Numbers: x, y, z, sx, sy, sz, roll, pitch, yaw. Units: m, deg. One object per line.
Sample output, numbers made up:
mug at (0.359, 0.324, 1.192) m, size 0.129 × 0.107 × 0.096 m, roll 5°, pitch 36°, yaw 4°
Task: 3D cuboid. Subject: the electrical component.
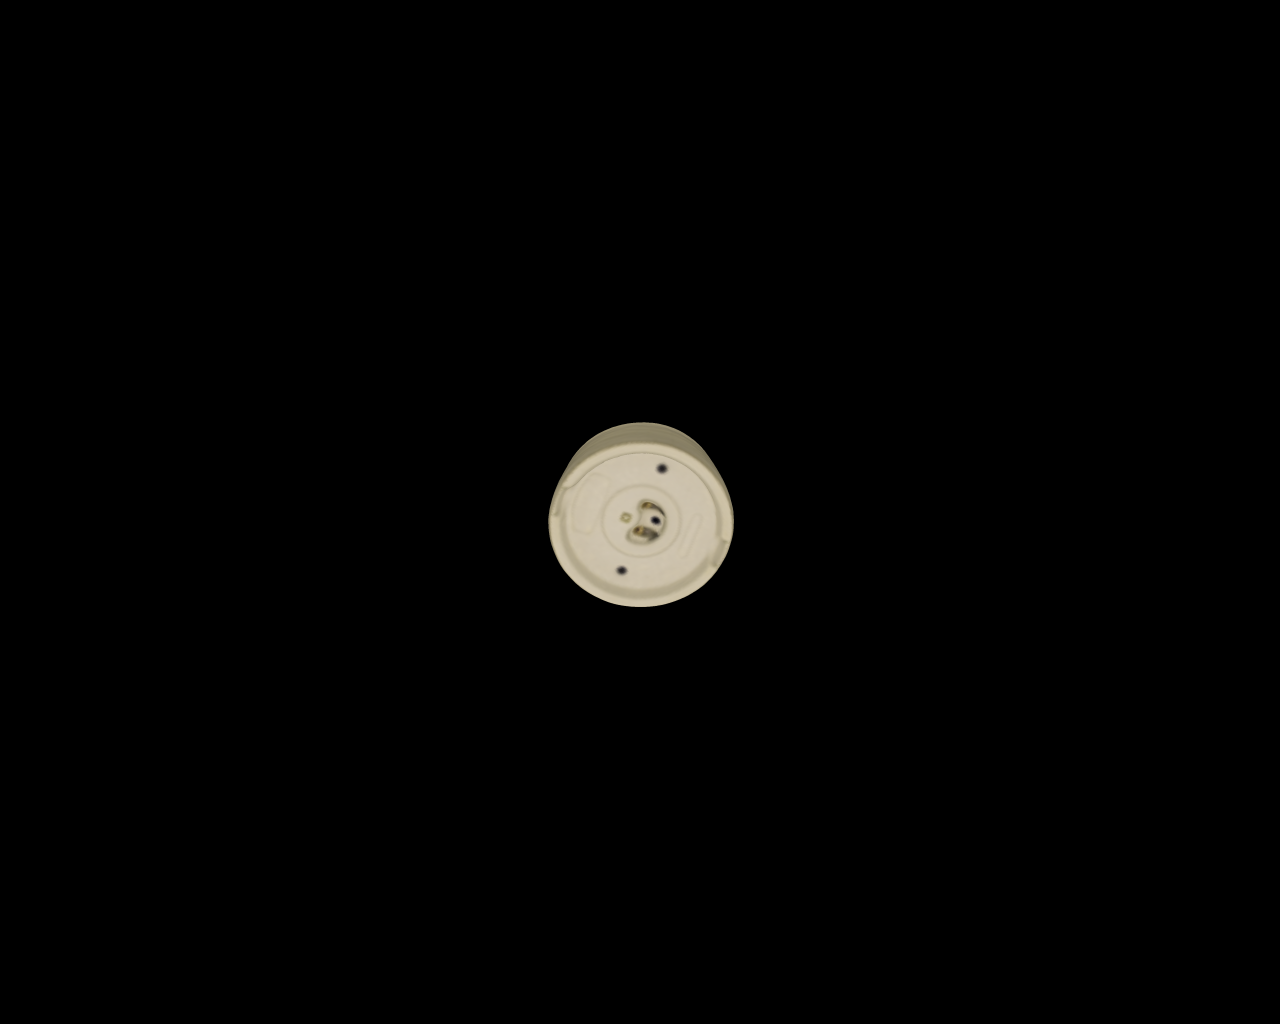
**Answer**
electrical component at (0.001, -0.003, 0.650) m, size 0.108 × 0.108 × 0.060 m, roll 0°, pitch 24°, yaw 0°
